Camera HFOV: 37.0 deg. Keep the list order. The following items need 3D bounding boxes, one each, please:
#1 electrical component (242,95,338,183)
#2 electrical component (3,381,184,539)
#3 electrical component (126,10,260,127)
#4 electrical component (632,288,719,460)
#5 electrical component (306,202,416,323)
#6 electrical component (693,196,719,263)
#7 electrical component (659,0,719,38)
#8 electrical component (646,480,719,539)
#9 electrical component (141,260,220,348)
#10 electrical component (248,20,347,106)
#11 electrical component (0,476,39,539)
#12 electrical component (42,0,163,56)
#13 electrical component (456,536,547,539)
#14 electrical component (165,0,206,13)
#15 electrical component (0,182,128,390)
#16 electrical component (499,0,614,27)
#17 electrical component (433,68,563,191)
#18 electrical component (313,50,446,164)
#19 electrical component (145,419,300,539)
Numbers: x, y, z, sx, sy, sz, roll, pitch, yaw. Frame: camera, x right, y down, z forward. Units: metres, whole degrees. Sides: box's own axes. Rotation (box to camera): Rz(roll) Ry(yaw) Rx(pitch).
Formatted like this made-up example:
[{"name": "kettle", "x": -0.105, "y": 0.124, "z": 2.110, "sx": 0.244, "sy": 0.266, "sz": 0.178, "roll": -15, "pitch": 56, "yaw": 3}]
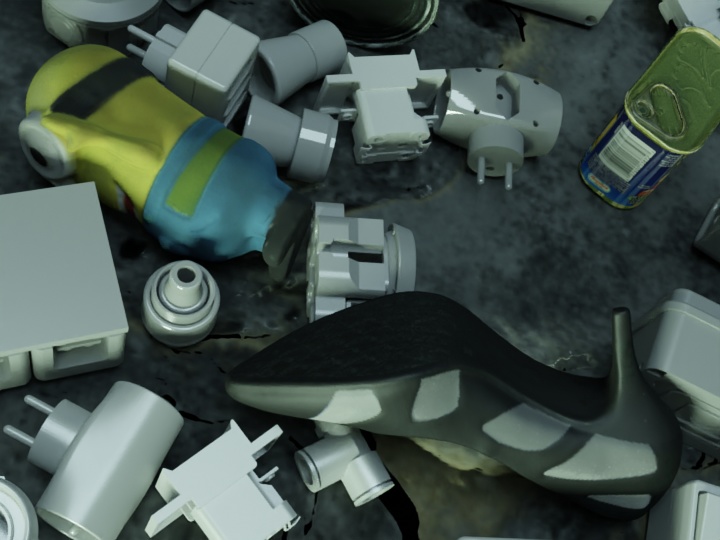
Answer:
[{"name": "electrical component", "x": -0.045, "y": -0.081, "z": 0.669, "sx": 0.055, "sy": 0.045, "sz": 0.045, "roll": 14, "pitch": 63, "yaw": -8}, {"name": "electrical component", "x": -0.145, "y": 0.093, "z": 0.560, "sx": 0.079, "sy": 0.044, "sz": 0.077, "roll": 28, "pitch": 62, "yaw": 0}, {"name": "electrical component", "x": -0.109, "y": -0.126, "z": 0.662, "sx": 0.077, "sy": 0.065, "sz": 0.047, "roll": 28, "pitch": 62, "yaw": 0}, {"name": "electrical component", "x": 0.216, "y": 0.068, "z": 0.647, "sx": 0.113, "sy": 0.078, "sz": 0.057, "roll": 26, "pitch": 64, "yaw": -1}, {"name": "electrical component", "x": 0.000, "y": 0.000, "z": 0.636, "sx": 0.057, "sy": 0.058, "sz": 0.078, "roll": 4, "pitch": 64, "yaw": -10}, {"name": "electrical component", "x": 0.271, "y": -0.034, "z": 0.700, "sx": 0.059, "sy": 0.095, "sz": 0.053, "roll": 34, "pitch": 62, "yaw": 3}, {"name": "electrical component", "x": 0.268, "y": -0.176, "z": 0.781, "sx": 0.063, "sy": 0.078, "sz": 0.121, "roll": -24, "pitch": 71, "yaw": 7}, {"name": "electrical component", "x": 0.198, "y": 0.174, "z": 0.601, "sx": 0.062, "sy": 0.061, "sz": 0.096, "roll": 19, "pitch": 62, "yaw": -5}, {"name": "electrical component", "x": -0.099, "y": 0.015, "z": 0.599, "sx": 0.043, "sy": 0.062, "sz": 0.043, "roll": 6, "pitch": 64, "yaw": -12}, {"name": "electrical component", "x": -0.041, "y": -0.137, "z": 0.700, "sx": 0.065, "sy": 0.044, "sz": 0.044, "roll": -30, "pitch": 76, "yaw": -30}, {"name": "electrical component", "x": -0.186, "y": 0.133, "z": 0.524, "sx": 0.058, "sy": 0.057, "sz": 0.078, "roll": -22, "pitch": 72, "yaw": -23}, {"name": "electrical component", "x": -0.164, "y": -0.177, "z": 0.681, "sx": 0.080, "sy": 0.051, "sz": 0.080, "roll": 6, "pitch": 64, "yaw": -12}, {"name": "electrical component", "x": 0.095, "y": 0.200, "z": 0.565, "sx": 0.109, "sy": 0.056, "sz": 0.108, "roll": 5, "pitch": 64, "yaw": -12}, {"name": "electrical component", "x": -0.111, "y": -0.222, "z": 0.720, "sx": 0.079, "sy": 0.043, "sz": 0.077, "roll": 45, "pitch": 63, "yaw": 9}, {"name": "electrical component", "x": -0.208, "y": 0.017, "z": 0.571, "sx": 0.150, "sy": 0.061, "sz": 0.089, "roll": -11, "pitch": 68, "yaw": -19}, {"name": "electrical component", "x": 0.141, "y": -0.237, "z": 0.756, "sx": 0.109, "sy": 0.108, "sz": 0.056, "roll": 14, "pitch": 60, "yaw": -8}, {"name": "electrical component", "x": 0.090, "y": -0.088, "z": 0.708, "sx": 0.077, "sy": 0.043, "sz": 0.079, "roll": 10, "pitch": 63, "yaw": -10}, {"name": "electrical component", "x": 0.015, "y": -0.104, "z": 0.698, "sx": 0.081, "sy": 0.042, "sz": 0.063, "roll": -6, "pitch": 68, "yaw": -17}, {"name": "electrical component", "x": -0.070, "y": 0.122, "z": 0.569, "sx": 0.081, "sy": 0.042, "sz": 0.063, "roll": -35, "pitch": 81, "yaw": -25}]
